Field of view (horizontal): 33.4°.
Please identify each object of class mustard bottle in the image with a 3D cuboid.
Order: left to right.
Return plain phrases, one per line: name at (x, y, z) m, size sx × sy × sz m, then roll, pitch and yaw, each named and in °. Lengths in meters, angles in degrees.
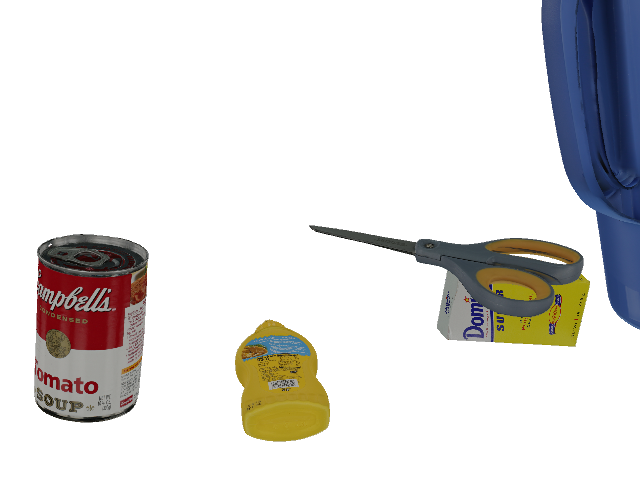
mustard bottle at (-0.050, 0.151, 1.233) m, size 0.096 × 0.058 × 0.191 m, roll -5°, pitch 30°, yaw -7°

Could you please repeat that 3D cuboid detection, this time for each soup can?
soup can at (-0.146, 0.055, 0.676) m, size 0.068 × 0.102 × 0.068 m, roll 6°, pitch 18°, yaw -2°

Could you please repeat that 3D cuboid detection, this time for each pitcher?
pitcher at (0.197, -0.068, 0.581) m, size 0.149 × 0.243 × 0.145 m, roll -7°, pitch 22°, yaw 9°

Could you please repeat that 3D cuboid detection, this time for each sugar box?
sugar box at (0.241, 0.081, 1.335) m, size 0.176 × 0.093 × 0.048 m, roll 3°, pitch 19°, yaw -15°

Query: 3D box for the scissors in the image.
scissors at (0.082, 0.018, 0.752) m, size 0.202 × 0.016 × 0.096 m, roll 4°, pitch 30°, yaw 11°
